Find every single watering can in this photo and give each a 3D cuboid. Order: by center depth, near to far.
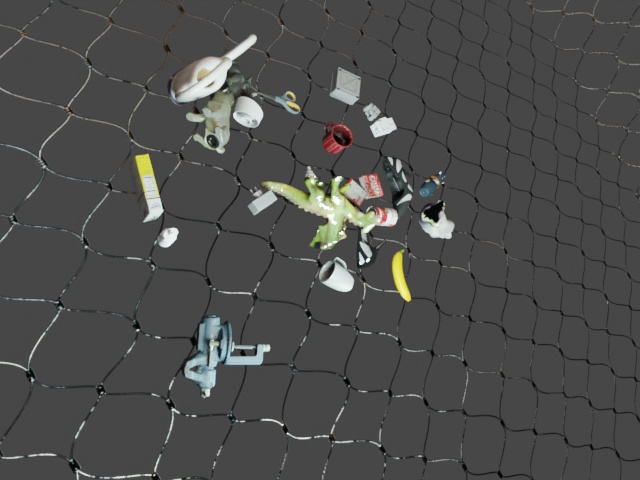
[{"bbox_3d":[-0.351,-0.534,1.636,0.102,0.223,0.355,56,51,-28],"label":"watering can"}]

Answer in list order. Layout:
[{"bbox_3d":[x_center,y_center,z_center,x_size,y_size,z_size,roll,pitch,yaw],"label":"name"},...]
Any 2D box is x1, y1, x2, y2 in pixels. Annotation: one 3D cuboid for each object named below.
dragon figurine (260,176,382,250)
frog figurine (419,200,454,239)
[{"bbox_3d":[0.005,-0.088,1.753,0.410,0.121,0.244,-2,84,-8],"label":"dragon figurine"},{"bbox_3d":[0.464,-0.071,2.043,0.157,0.122,0.140,46,38,-54],"label":"frog figurine"}]
